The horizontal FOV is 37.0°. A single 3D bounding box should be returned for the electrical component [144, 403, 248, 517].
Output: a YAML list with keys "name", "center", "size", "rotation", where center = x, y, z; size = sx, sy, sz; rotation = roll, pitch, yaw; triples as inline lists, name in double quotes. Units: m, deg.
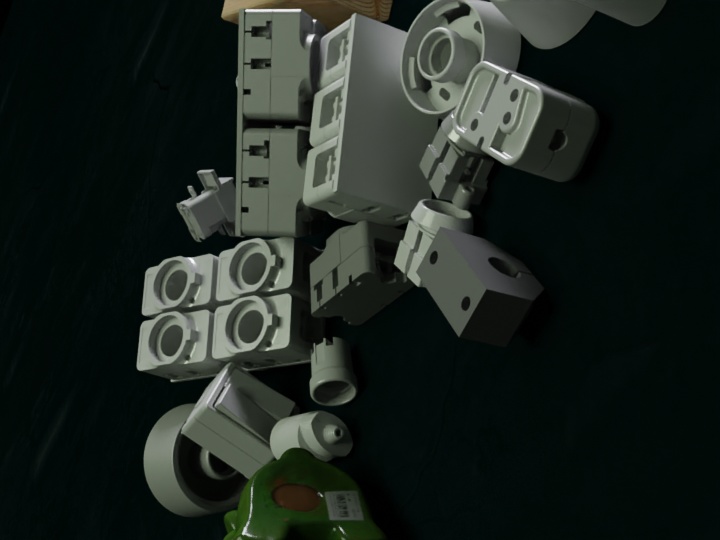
- name: "electrical component"
  center: [-0.141, 0.177, 1.010]
  size: [0.060, 0.108, 0.108]
  rotation: [-16, 64, 51]

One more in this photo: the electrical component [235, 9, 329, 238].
- name: "electrical component"
  center: [-0.062, -0.124, 0.932]
  size: [0.105, 0.060, 0.186]
  rotation: [-22, -67, -78]

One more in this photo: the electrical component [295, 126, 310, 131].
- name: "electrical component"
  center: [-0.045, -0.151, 1.009]
  size: [0.052, 0.074, 0.138]
  rotation: [45, 117, 57]

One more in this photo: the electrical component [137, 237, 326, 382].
- name: "electrical component"
  center: [-0.124, 0.038, 1.009]
  size: [0.186, 0.060, 0.105]
  rotation: [-11, 67, 33]

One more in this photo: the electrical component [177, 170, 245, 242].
- name: "electrical component"
  center: [-0.161, -0.066, 1.174]
  size: [0.042, 0.064, 0.081]
  rotation: [8, 127, 62]

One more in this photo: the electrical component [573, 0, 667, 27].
- name: "electrical component"
  center: [0.150, -0.186, 0.674]
  size: [0.043, 0.081, 0.043]
  rotation: [-32, 51, 52]

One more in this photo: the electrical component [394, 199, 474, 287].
- name: "electrical component"
  center: [0.057, -0.020, 0.806]
  size: [0.066, 0.048, 0.055]
  rotation: [46, 126, 57]

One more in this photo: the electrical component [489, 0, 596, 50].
- name: "electrical component"
  center: [0.133, -0.214, 0.759]
  size: [0.099, 0.064, 0.099]
  rotation: [-30, 47, 37]

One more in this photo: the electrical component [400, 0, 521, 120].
- name: "electrical component"
  center: [0.080, -0.161, 0.830]
  size: [0.099, 0.064, 0.099]
  rotation: [-7, 81, 48]

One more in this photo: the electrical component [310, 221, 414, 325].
- name: "electrical component"
  center: [0.000, 0.000, 0.891]
  size: [0.089, 0.050, 0.055]
  rotation: [-39, 46, 48]

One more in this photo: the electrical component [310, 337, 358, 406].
- name: "electrical component"
  center: [-0.023, 0.085, 0.908]
  size: [0.040, 0.040, 0.046]
  rotation: [-51, 33, 38]

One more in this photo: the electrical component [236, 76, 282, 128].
- name: "electrical component"
  center: [-0.094, -0.189, 1.122]
  size: [0.042, 0.064, 0.081]
  rotation: [-51, 38, 39]

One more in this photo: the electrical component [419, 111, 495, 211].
- name: "electrical component"
  center: [0.077, -0.086, 0.799]
  size: [0.066, 0.048, 0.055]
  rotation: [-113, 38, -47]

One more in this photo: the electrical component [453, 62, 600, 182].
- name: "electrical component"
  center: [0.114, -0.099, 0.724]
  size: [0.095, 0.059, 0.053]
  rotation: [46, 118, 57]

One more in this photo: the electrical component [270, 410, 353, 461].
- name: "electrical component"
  center: [-0.038, 0.141, 0.906]
  size: [0.081, 0.043, 0.043]
  rotation: [-23, 59, 55]

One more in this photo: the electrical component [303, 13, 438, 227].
- name: "electrical component"
  center: [0.010, -0.118, 0.882]
  size: [0.062, 0.089, 0.150]
  rotation: [-16, 64, 57]

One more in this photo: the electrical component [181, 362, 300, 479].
- name: "electrical component"
  center: [-0.100, 0.138, 0.971]
  size: [0.061, 0.096, 0.061]
  rotation: [-47, 11, 41]
